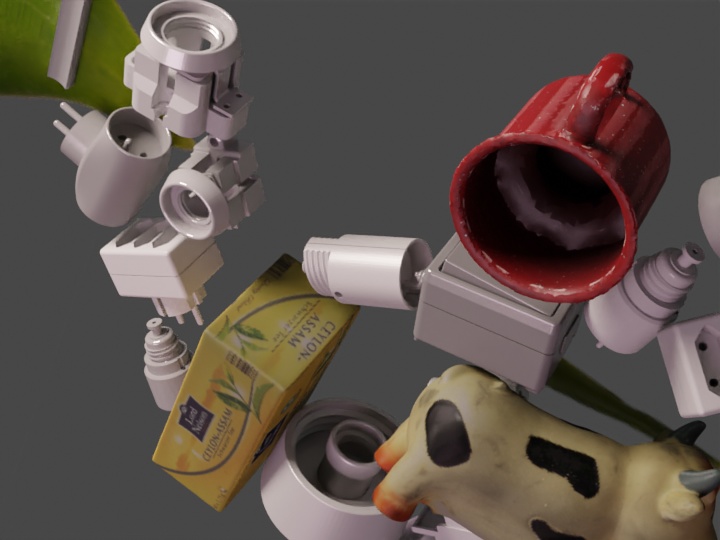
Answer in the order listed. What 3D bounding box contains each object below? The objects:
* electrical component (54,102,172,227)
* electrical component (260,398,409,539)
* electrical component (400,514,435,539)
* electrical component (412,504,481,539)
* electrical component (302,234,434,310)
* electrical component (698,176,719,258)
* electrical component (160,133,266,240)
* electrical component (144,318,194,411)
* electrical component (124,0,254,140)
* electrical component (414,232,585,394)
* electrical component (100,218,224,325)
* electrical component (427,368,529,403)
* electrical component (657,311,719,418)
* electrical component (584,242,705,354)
[{"bbox_3d":[-0.172,-0.080,0.719,0.079,0.044,0.077,41,136,1],"label":"electrical component"},{"bbox_3d":[-0.009,0.136,0.735,0.108,0.108,0.060,31,130,11],"label":"electrical component"},{"bbox_3d":[0.070,0.218,0.788,0.079,0.044,0.077,-27,106,43],"label":"electrical component"},{"bbox_3d":[0.077,0.162,0.740,0.081,0.042,0.063,3,124,33],"label":"electrical component"},{"bbox_3d":[0.000,0.000,0.664,0.081,0.043,0.043,4,126,32],"label":"electrical component"},{"bbox_3d":[0.212,-0.018,0.502,0.077,0.043,0.079,-19,111,43],"label":"electrical component"},{"bbox_3d":[-0.094,-0.050,0.680,0.048,0.055,0.066,11,129,28],"label":"electrical component"},{"bbox_3d":[-0.146,0.072,0.824,0.040,0.040,0.078,7,126,31],"label":"electrical component"},{"bbox_3d":[-0.100,-0.120,0.629,0.078,0.058,0.057,30,138,12],"label":"electrical component"},{"bbox_3d":[0.076,0.013,0.608,0.096,0.061,0.061,23,133,18],"label":"electrical component"},{"bbox_3d":[-0.132,0.007,0.758,0.066,0.047,0.076,2,124,34],"label":"electrical component"},{"bbox_3d":[0.073,0.083,0.679,0.062,0.043,0.043,11,129,29],"label":"electrical component"},{"bbox_3d":[0.191,0.046,0.556,0.066,0.076,0.047,-14,81,0],"label":"electrical component"},{"bbox_3d":[0.153,0.012,0.570,0.040,0.040,0.078,39,137,2],"label":"electrical component"}]
